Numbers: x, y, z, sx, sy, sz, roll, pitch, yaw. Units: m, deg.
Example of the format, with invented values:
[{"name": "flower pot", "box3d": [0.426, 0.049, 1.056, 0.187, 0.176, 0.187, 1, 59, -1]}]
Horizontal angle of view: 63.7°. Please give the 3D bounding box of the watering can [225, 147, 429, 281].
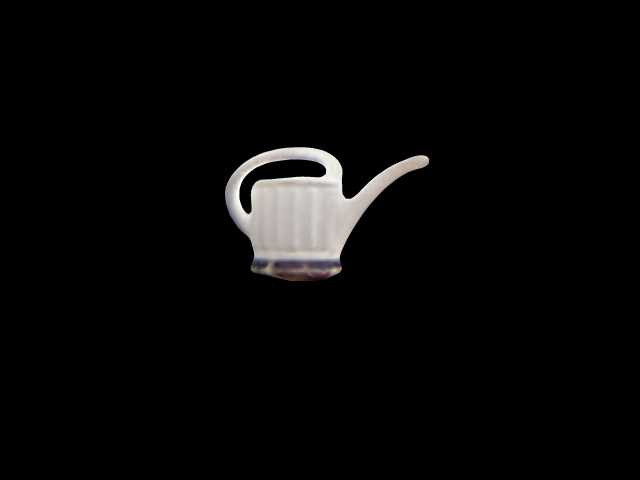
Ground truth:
[{"name": "watering can", "box3d": [0.003, -0.043, 0.850, 0.347, 0.224, 0.104, 1, 1, 15]}]
